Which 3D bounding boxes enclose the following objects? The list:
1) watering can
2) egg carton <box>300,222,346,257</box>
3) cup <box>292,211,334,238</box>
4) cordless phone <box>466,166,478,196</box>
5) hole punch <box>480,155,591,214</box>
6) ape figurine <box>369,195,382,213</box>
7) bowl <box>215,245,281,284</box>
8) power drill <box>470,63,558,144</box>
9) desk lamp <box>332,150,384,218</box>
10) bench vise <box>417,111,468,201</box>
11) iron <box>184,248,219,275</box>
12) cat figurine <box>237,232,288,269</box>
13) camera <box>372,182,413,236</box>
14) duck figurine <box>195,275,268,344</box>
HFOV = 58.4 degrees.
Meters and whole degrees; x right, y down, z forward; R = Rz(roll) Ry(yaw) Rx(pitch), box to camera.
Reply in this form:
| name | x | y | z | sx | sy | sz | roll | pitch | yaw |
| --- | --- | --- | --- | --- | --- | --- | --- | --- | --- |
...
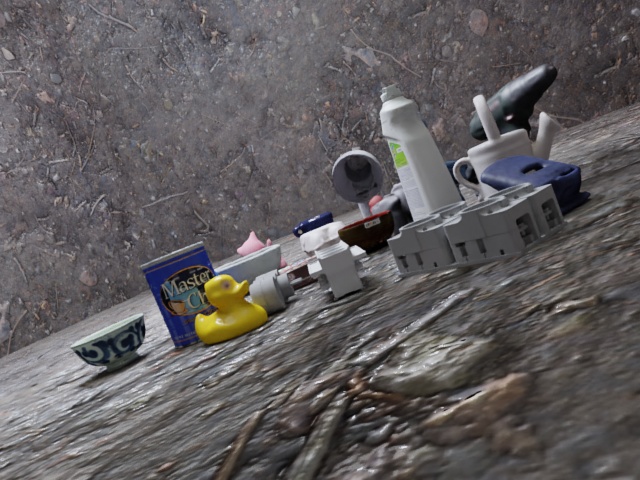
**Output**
| name | x | y | z | sx | sy | sz | roll | pitch | yaw |
| --- | --- | --- | --- | --- | --- | --- | --- | --- | --- |
| watering can | 0.305 | -0.152 | 0.949 | 0.173 | 0.194 | 0.101 | -22 | 4 | 0 |
| egg carton | 0.012 | 0.005 | 1.332 | 0.107 | 0.069 | 0.150 | -23 | 4 | -13 |
| cup | -0.007 | -0.010 | 1.457 | 0.118 | 0.095 | 0.091 | -24 | 5 | -31 |
| cordless phone | 0.384 | -0.204 | 1.294 | 0.147 | 0.185 | 0.094 | -19 | 5 | 33 |
| hole punch | 0.286 | -0.075 | 0.761 | 0.109 | 0.091 | 0.100 | -24 | 5 | -33 |
| ape figurine | 0.141 | -0.057 | 1.303 | 0.076 | 0.092 | 0.078 | -20 | 5 | 25 |
| bowl | -0.153 | 0.073 | 1.265 | 0.167 | 0.075 | 0.167 | -22 | 4 | 2 |
| power drill | 0.398 | -0.209 | 1.118 | 0.076 | 0.208 | 0.229 | -24 | 5 | -27 |
| desk lamp | 0.113 | -0.118 | 1.393 | 0.118 | 0.213 | 0.203 | -21 | 4 | 12 |
| bench vise | 0.208 | -0.133 | 1.040 | 0.121 | 0.220 | 0.207 | -21 | 4 | 8 |
| iron | -0.270 | 0.088 | 1.215 | 0.119 | 0.141 | 0.258 | -23 | 4 | -19 |
| cat figurine | -0.159 | 0.034 | 1.513 | 0.067 | 0.118 | 0.127 | -25 | 5 | -41 |
| camera | 0.200 | -0.078 | 1.209 | 0.143 | 0.101 | 0.136 | -24 | 5 | -33 |
| duck figurine | -0.135 | 0.093 | 0.810 | 0.104 | 0.086 | 0.078 | -21 | 4 | 15 |
